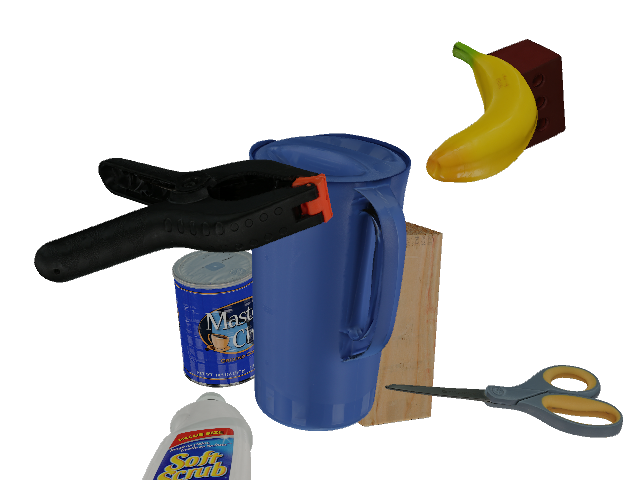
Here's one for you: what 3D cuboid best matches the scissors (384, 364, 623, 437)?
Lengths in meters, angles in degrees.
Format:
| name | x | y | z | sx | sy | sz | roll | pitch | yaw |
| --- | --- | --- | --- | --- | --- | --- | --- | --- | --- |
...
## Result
| name | x | y | z | sx | sy | sz | roll | pitch | yaw |
| --- | --- | --- | --- | --- | --- | --- | --- | --- | --- |
| scissors | 0.163 | 0.127 | 0.935 | 0.202 | 0.016 | 0.096 | 13 | 29 | 10 |

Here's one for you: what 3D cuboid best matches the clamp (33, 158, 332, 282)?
| name | x | y | z | sx | sy | sz | roll | pitch | yaw |
| --- | --- | --- | --- | --- | --- | --- | --- | --- | --- |
| clamp | -0.082 | -0.014 | 0.630 | 0.172 | 0.039 | 0.120 | -1 | 39 | 24 |

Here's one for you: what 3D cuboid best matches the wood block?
| name | x | y | z | sx | sy | sz | roll | pitch | yaw |
| --- | --- | --- | --- | --- | --- | --- | --- | --- | --- |
| wood block | 0.068 | 0.087 | 1.171 | 0.090 | 0.206 | 0.091 | -3 | 13 | -28 |

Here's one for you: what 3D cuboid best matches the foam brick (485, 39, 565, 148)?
| name | x | y | z | sx | sy | sz | roll | pitch | yaw |
| --- | --- | --- | --- | --- | --- | --- | --- | --- | --- |
| foam brick | 0.183 | -0.132 | 0.959 | 0.053 | 0.078 | 0.051 | -25 | 36 | -16 |

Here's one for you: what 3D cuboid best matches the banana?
| name | x | y | z | sx | sy | sz | roll | pitch | yaw |
| --- | --- | --- | --- | --- | --- | --- | --- | --- | --- |
| banana | 0.117 | -0.085 | 0.750 | 0.069 | 0.037 | 0.197 | 9 | 33 | 7 |

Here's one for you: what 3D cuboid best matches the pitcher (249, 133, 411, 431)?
| name | x | y | z | sx | sy | sz | roll | pitch | yaw |
| --- | --- | --- | --- | --- | --- | --- | --- | --- | --- |
| pitcher | 0.006 | 0.040 | 0.905 | 0.145 | 0.243 | 0.149 | 8 | 23 | 12 |

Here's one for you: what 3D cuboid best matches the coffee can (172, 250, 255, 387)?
| name | x | y | z | sx | sy | sz | roll | pitch | yaw |
| --- | --- | --- | --- | --- | --- | --- | --- | --- | --- |
| coffee can | -0.123 | 0.093 | 1.303 | 0.103 | 0.140 | 0.103 | -2 | 24 | 1 |

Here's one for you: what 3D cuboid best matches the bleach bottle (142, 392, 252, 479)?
| name | x | y | z | sx | sy | sz | roll | pitch | yaw |
| --- | --- | --- | --- | --- | --- | --- | --- | --- | --- |
| bleach bottle | -0.110 | 0.206 | 0.902 | 0.102 | 0.068 | 0.251 | -2 | 23 | 0 |
